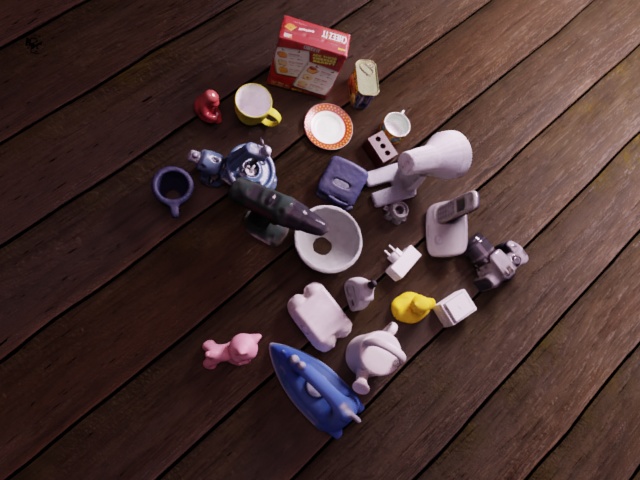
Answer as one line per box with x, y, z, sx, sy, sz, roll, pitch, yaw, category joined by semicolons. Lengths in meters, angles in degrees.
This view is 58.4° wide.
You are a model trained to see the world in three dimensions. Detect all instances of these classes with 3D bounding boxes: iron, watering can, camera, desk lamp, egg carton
-0.012;0.315;1.256;0.258;0.141;0.119;44;70;0;iron
0.128;0.261;1.277;0.101;0.194;0.173;14;73;-10;watering can
0.440;0.039;1.461;0.143;0.100;0.137;-37;87;-19;camera
0.240;-0.175;1.407;0.203;0.213;0.118;-19;81;-17;desk lamp
-0.002;0.179;1.332;0.107;0.069;0.150;-38;87;-19;egg carton

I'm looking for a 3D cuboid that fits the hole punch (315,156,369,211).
0.055;-0.139;1.417;0.109;0.091;0.101;26;71;-6;hole punch

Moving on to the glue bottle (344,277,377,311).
0.099;0.116;1.318;0.037;0.173;0.078;-10;78;-16;glue bottle

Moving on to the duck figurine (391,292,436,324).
0.229;0.160;1.385;0.105;0.086;0.077;-5;77;-15;duck figurine

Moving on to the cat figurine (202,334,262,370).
-0.190;0.240;1.244;0.128;0.117;0.067;-7;77;-15;cat figurine

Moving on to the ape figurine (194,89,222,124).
-0.266;-0.331;1.387;0.076;0.092;0.078;22;72;-7;ape figurine

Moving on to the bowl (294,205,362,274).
0.013;0.005;1.378;0.168;0.074;0.167;4;75;-13;bowl

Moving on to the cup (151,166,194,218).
-0.334;-0.098;1.308;0.092;0.095;0.118;-6;77;-15;cup

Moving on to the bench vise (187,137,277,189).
-0.190;-0.165;1.295;0.208;0.219;0.121;-5;77;-15;bench vise

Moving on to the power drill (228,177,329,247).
-0.101;-0.053;1.294;0.230;0.208;0.076;28;71;-5;power drill

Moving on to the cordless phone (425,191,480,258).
0.335;-0.038;1.410;0.094;0.185;0.147;2;75;-13;cordless phone
